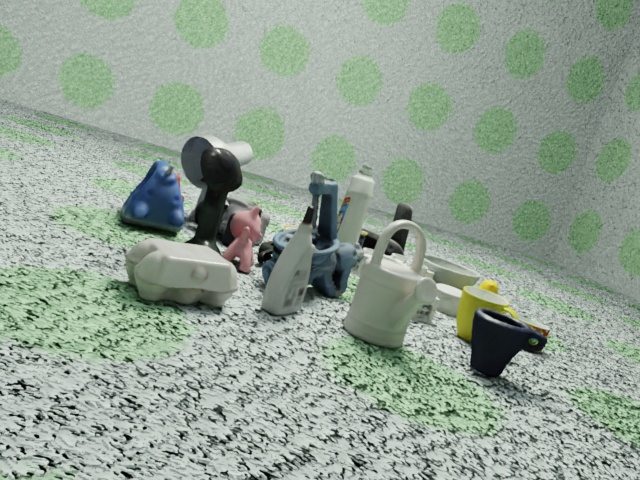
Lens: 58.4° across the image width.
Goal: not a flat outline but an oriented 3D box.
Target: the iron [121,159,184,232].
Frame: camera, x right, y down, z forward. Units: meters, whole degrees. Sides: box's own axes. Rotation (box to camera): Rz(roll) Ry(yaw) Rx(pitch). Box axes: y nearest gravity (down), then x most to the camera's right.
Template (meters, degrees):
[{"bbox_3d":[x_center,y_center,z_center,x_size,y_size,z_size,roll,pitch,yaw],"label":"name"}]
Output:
[{"bbox_3d":[-0.347,-0.108,1.207,0.119,0.141,0.257,13,10,-27],"label":"iron"}]

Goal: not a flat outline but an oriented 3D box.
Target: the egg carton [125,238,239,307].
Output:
[{"bbox_3d":[-0.194,0.047,0.810,0.151,0.069,0.107,10,12,-38],"label":"egg carton"}]

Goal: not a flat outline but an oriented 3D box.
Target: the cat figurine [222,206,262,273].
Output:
[{"bbox_3d":[-0.144,-0.011,1.091,0.067,0.118,0.127,16,9,-7],"label":"cat figurine"}]

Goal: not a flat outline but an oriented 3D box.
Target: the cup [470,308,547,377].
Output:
[{"bbox_3d":[0.290,0.172,0.910,0.117,0.095,0.092,19,9,9],"label":"cup"}]

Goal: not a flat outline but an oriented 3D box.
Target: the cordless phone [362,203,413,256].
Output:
[{"bbox_3d":[0.181,-0.020,1.547,0.147,0.185,0.094,26,12,41],"label":"cordless phone"}]

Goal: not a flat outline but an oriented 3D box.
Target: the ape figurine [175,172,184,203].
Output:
[{"bbox_3d":[-0.368,-0.123,1.410,0.076,0.092,0.077,11,11,-36],"label":"ape figurine"}]

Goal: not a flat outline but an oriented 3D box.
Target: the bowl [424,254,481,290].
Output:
[{"bbox_3d":[0.321,0.096,1.474,0.167,0.075,0.167,17,9,-3],"label":"bowl"}]

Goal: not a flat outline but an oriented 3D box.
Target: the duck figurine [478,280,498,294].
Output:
[{"bbox_3d":[0.384,0.136,1.326,0.077,0.086,0.105,19,9,8],"label":"duck figurine"}]

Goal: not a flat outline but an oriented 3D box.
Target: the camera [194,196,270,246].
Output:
[{"bbox_3d":[-0.198,-0.051,1.282,0.136,0.101,0.143,20,10,15],"label":"camera"}]

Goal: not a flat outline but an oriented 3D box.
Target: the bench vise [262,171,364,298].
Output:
[{"bbox_3d":[0.000,-0.012,1.050,0.121,0.220,0.208,23,11,29],"label":"bench vise"}]

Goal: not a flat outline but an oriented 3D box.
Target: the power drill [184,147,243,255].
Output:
[{"bbox_3d":[-0.196,-0.068,1.048,0.075,0.208,0.229,17,9,-2],"label":"power drill"}]

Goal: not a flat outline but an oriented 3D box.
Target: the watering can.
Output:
[{"bbox_3d":[0.118,0.065,0.901,0.172,0.194,0.101,25,12,39],"label":"watering can"}]

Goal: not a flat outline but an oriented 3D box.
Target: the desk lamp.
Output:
[{"bbox_3d":[-0.242,-0.140,1.367,0.117,0.213,0.204,22,10,24],"label":"desk lamp"}]

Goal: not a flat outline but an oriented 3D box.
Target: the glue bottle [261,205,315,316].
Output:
[{"bbox_3d":[-0.037,0.030,0.883,0.037,0.173,0.078,23,10,28],"label":"glue bottle"}]
